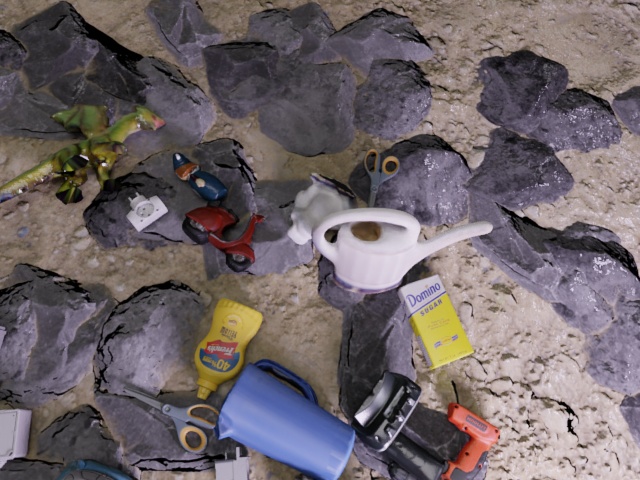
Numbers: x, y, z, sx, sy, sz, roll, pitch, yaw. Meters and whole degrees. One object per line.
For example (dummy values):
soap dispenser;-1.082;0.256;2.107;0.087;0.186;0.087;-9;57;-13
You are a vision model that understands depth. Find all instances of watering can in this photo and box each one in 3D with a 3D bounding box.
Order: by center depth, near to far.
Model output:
watering can;0.153;0.021;1.045;0.348;0.219;0.106;4;50;-3

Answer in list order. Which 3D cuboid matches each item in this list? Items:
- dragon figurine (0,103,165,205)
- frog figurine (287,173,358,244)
dragon figurine;-0.558;-0.216;1.174;0.412;0.119;0.248;-16;53;-12
frog figurine;0.003;-0.058;1.145;0.137;0.124;0.158;27;105;-2
